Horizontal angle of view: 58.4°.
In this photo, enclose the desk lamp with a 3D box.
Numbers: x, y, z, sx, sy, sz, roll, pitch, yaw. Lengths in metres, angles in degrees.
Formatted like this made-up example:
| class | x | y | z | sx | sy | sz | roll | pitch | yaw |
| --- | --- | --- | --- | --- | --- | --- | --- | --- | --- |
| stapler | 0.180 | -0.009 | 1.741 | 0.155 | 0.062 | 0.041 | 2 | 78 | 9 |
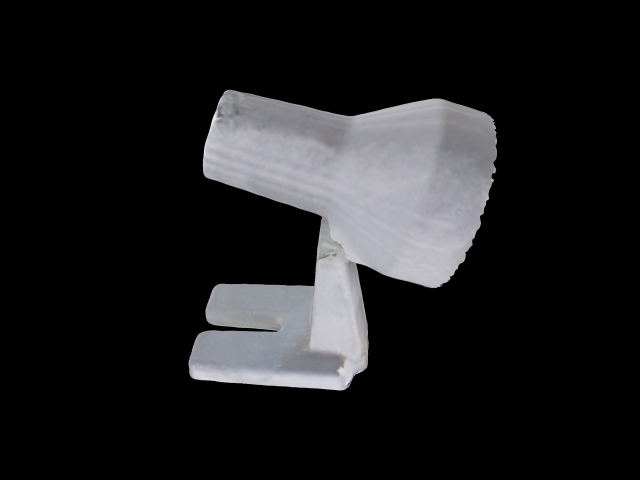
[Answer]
| class | x | y | z | sx | sy | sz | roll | pitch | yaw |
| --- | --- | --- | --- | --- | --- | --- | --- | --- | --- |
| desk lamp | 0.004 | 0.001 | 0.400 | 0.203 | 0.214 | 0.118 | 2 | 36 | 2 |
